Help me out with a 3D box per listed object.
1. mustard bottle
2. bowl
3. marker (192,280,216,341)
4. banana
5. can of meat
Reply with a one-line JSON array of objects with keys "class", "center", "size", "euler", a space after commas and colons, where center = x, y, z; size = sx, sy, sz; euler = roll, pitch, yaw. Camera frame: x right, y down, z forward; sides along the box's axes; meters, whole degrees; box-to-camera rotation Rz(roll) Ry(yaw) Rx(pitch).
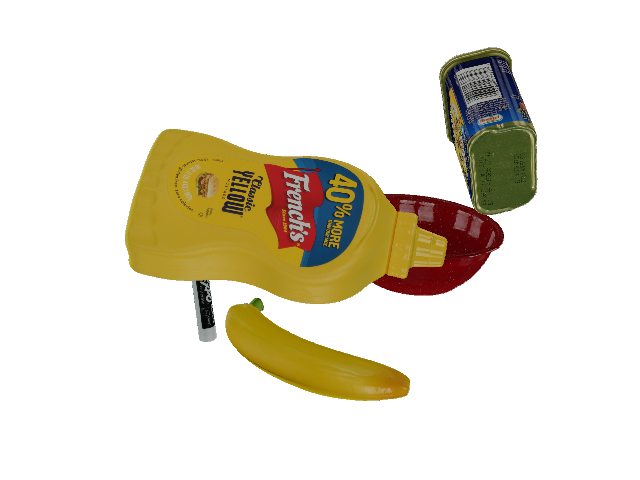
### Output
[{"class": "mustard bottle", "center": [-0.017, -0.010, 0.662], "size": [0.191, 0.096, 0.058], "euler": [11, -34, 3]}, {"class": "bowl", "center": [0.088, 0.008, 1.002], "size": [0.162, 0.055, 0.162], "euler": [4, 23, -2]}, {"class": "marker", "center": [-0.124, 0.047, 1.113], "size": [0.020, 0.121, 0.020], "euler": [-5, 19, 1]}, {"class": "banana", "center": [-0.019, 0.086, 0.849], "size": [0.069, 0.037, 0.198], "euler": [-25, 34, -33]}, {"class": "can of meat", "center": [0.132, -0.082, 0.826], "size": [0.057, 0.084, 0.102], "euler": [-13, -39, 3]}]
